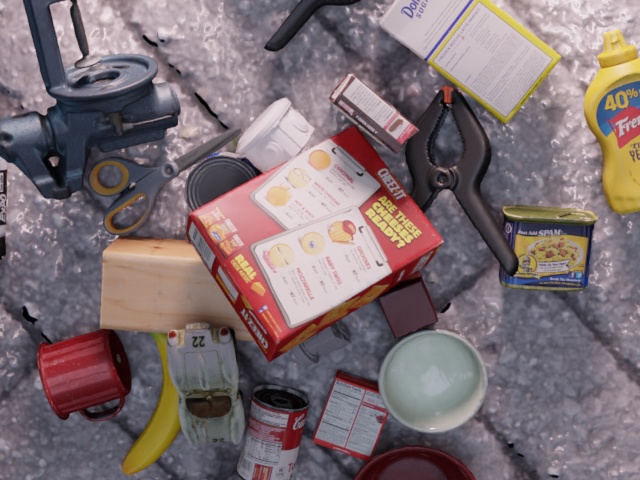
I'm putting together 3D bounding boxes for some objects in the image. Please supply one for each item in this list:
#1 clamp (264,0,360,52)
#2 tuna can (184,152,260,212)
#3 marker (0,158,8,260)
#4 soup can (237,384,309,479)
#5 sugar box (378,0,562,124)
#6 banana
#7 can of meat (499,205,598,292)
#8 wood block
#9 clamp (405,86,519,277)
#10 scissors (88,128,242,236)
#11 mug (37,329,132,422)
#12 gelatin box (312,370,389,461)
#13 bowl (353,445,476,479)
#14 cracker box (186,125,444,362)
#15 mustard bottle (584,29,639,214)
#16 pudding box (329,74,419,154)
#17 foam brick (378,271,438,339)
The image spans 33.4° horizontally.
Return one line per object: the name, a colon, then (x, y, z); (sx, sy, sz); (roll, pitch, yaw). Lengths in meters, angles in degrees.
clamp: (-0.007, -0.289, 1.131); (0.171, 0.039, 0.120); (-27, 105, 2)
tuna can: (-0.106, -0.055, 1.190); (0.086, 0.033, 0.086); (1, 103, 2)
marker: (-0.366, -0.036, 1.213); (0.020, 0.020, 0.121); (5, 103, 1)
soup can: (-0.055, 0.227, 1.234); (0.068, 0.068, 0.102); (12, 103, -1)
sugar box: (0.158, -0.213, 1.139); (0.176, 0.048, 0.093); (38, 101, -2)
banana: (-0.184, 0.187, 1.246); (0.069, 0.037, 0.198); (10, 104, -1)
can of meat: (0.250, 0.009, 1.178); (0.102, 0.057, 0.084); (3, 104, 2)
wood block: (-0.131, 0.054, 1.187); (0.206, 0.091, 0.090); (5, 103, 2)
clamp: (0.129, -0.060, 1.166); (0.165, 0.036, 0.210); (-4, 91, 20)
scissors: (-0.181, -0.087, 1.173); (0.202, 0.016, 0.096); (-44, 85, 22)
mug: (-0.262, 0.159, 1.221); (0.081, 0.093, 0.117); (-17, 117, 1)
gelatin box: (0.039, 0.205, 1.244); (0.073, 0.030, 0.089); (19, 102, 0)
bowl: (0.109, 0.306, 1.251); (0.162, 0.055, 0.162); (1, 103, 2)
cracker box: (-0.007, 0.001, 1.110); (0.213, 0.072, 0.164); (-30, 75, -22)
mustard bottle: (0.336, -0.130, 1.142); (0.096, 0.058, 0.191); (-16, 101, 9)
pudding box: (0.055, -0.134, 1.125); (0.090, 0.113, 0.039); (38, 98, -7)
foam brick: (0.097, 0.069, 1.187); (0.053, 0.078, 0.051); (-22, 99, 7)
